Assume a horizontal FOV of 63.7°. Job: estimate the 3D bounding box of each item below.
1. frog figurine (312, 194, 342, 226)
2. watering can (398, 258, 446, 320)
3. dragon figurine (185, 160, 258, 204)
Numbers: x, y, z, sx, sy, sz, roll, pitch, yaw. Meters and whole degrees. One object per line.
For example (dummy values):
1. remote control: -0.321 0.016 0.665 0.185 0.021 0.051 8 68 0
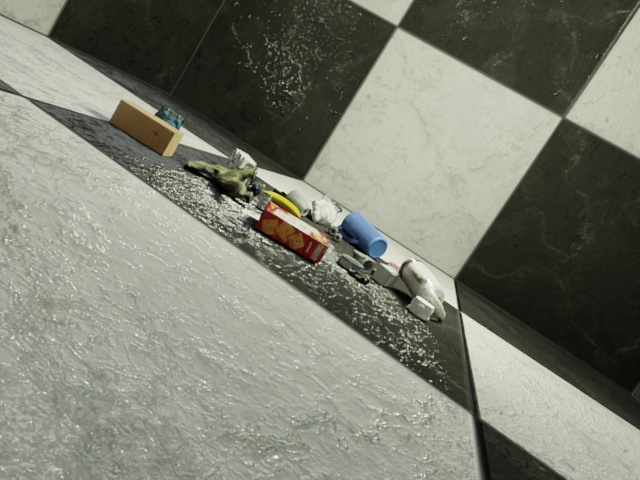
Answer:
1. frog figurine: 0.007 -0.117 2.324 0.122 0.162 0.135 -10 -61 43
2. watering can: 0.356 0.150 1.794 0.229 0.104 0.341 60 4 41
3. dragon figurine: -0.334 -0.208 1.713 0.243 0.121 0.413 14 8 -2
